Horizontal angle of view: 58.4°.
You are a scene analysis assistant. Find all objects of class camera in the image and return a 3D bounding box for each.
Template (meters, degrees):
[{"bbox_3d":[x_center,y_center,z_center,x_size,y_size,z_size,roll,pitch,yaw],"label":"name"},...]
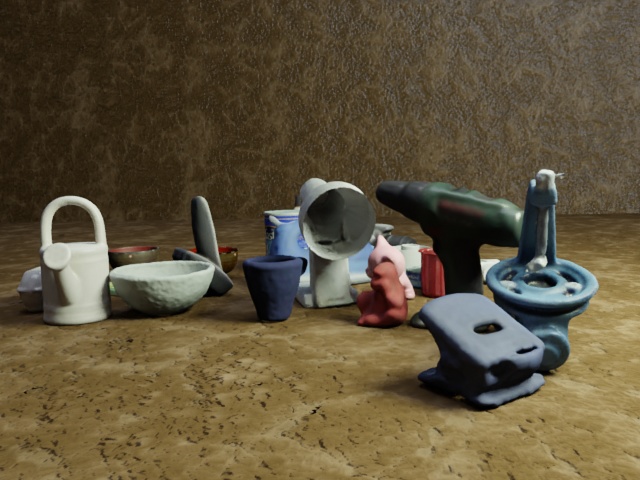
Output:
[{"bbox_3d":[0.149,0.014,1.343,0.136,0.101,0.144,4,8,36],"label":"camera"}]

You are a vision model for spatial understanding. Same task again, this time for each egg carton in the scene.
[{"bbox_3d":[-0.454,0.080,1.011,0.107,0.069,0.150,-2,6,-3],"label":"egg carton"}]

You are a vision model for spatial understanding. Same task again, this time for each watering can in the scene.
[{"bbox_3d":[-0.381,0.029,0.891,0.101,0.194,0.172,-5,8,-30],"label":"watering can"}]

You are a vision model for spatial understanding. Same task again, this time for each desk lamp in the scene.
[{"bbox_3d":[0.009,0.003,0.963,0.118,0.213,0.203,-3,7,-16],"label":"desk lamp"}]

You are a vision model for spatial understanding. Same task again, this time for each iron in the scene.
[{"bbox_3d":[0.012,0.017,1.162,0.259,0.141,0.118,-3,7,-16],"label":"iron"}]

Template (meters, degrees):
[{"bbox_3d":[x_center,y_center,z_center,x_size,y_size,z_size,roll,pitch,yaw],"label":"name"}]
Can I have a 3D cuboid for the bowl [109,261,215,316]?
[{"bbox_3d":[-0.255,0.081,0.939,0.167,0.075,0.167,-1,6,0],"label":"bowl"}]

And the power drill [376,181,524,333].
[{"bbox_3d":[0.178,0.020,0.813,0.228,0.208,0.076,4,8,37],"label":"power drill"}]

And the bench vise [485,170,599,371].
[{"bbox_3d":[0.251,0.026,0.695,0.121,0.220,0.207,-2,7,-4],"label":"bench vise"}]

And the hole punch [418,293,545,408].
[{"bbox_3d":[0.165,0.105,0.578,0.109,0.091,0.100,-6,8,-35],"label":"hole punch"}]

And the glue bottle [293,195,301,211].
[{"bbox_3d":[-0.050,-0.019,1.356,0.078,0.173,0.037,1,7,17],"label":"glue bottle"}]

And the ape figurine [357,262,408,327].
[{"bbox_3d":[0.093,0.078,0.830,0.076,0.092,0.077,-4,7,-25],"label":"ape figurine"}]

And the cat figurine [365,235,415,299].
[{"bbox_3d":[0.116,0.049,0.966,0.067,0.118,0.128,1,7,22],"label":"cat figurine"}]

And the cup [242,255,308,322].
[{"bbox_3d":[-0.063,0.074,0.883,0.091,0.095,0.118,5,9,42],"label":"cup"}]

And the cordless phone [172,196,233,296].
[{"bbox_3d":[-0.228,0.009,1.086,0.094,0.185,0.147,-5,8,-33],"label":"cordless phone"}]
